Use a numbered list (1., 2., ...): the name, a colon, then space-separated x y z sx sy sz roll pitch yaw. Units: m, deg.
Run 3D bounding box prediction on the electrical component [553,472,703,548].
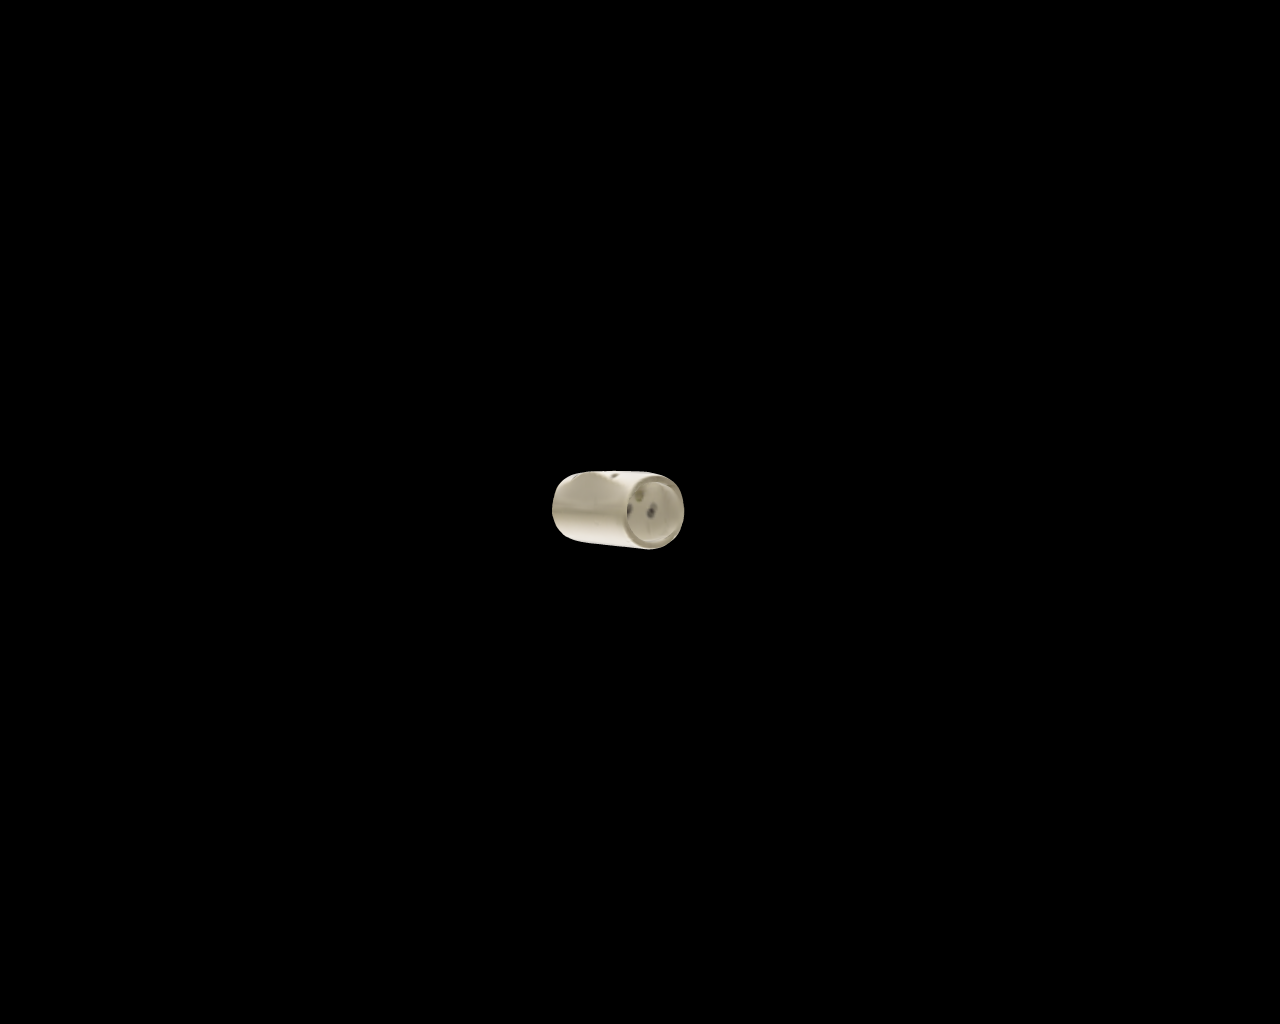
1. electrical component: 0.001 -0.003 0.650 0.079 0.043 0.077 -2 3 -36
